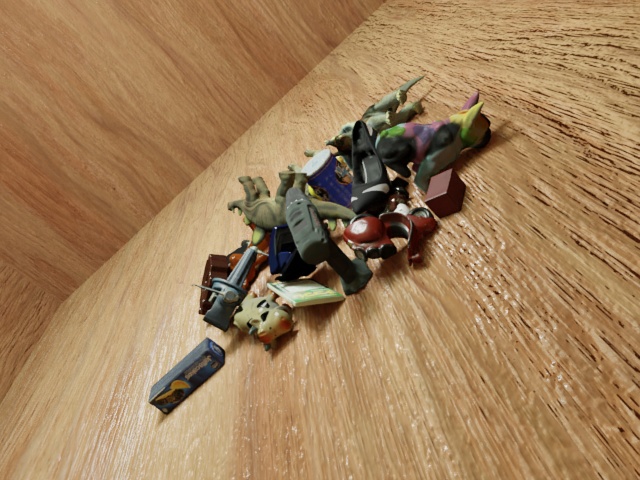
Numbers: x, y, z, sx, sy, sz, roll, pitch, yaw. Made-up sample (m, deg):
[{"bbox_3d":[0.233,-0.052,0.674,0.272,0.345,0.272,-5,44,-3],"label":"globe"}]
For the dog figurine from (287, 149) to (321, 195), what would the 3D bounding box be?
[{"bbox_3d":[-0.008,-0.164,1.572,0.172,0.121,0.191,-38,38,24],"label":"dog figurine"}]

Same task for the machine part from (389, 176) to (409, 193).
[{"bbox_3d":[0.153,-0.129,1.292,0.084,0.039,0.139,-44,20,-17],"label":"machine part"}]

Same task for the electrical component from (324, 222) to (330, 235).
[{"bbox_3d":[-0.003,-0.004,1.359,0.063,0.021,0.094,-32,28,27],"label":"electrical component"}]

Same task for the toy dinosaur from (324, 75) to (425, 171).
[{"bbox_3d":[0.159,-0.324,1.493,0.192,0.131,0.405,-5,34,39],"label":"toy dinosaur"}]

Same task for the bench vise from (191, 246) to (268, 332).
[{"bbox_3d":[-0.213,0.111,1.341,0.223,0.129,0.240,100,-165,-66],"label":"bench vise"}]

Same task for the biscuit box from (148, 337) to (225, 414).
[{"bbox_3d":[-0.318,0.324,1.287,0.202,0.059,0.063,-42,21,8],"label":"biscuit box"}]

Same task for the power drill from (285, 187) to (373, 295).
[{"bbox_3d":[0.013,0.002,1.091,0.086,0.207,0.232,-34,27,10],"label":"power drill"}]

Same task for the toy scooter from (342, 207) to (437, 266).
[{"bbox_3d":[0.136,0.002,1.020,0.184,0.075,0.135,-11,42,7],"label":"toy scooter"}]

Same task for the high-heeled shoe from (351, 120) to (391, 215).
[{"bbox_3d":[0.095,-0.168,1.201,0.086,0.145,0.249,-21,23,31],"label":"high-heeled shoe"}]

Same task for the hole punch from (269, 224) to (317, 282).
[{"bbox_3d":[-0.059,0.025,1.200,0.142,0.092,0.115,-14,-41,-52],"label":"hole punch"}]

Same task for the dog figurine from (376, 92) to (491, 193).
[{"bbox_3d":[0.247,-0.225,1.130,0.219,0.191,0.108,-51,11,27],"label":"dog figurine"}]

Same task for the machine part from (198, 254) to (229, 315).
[{"bbox_3d":[-0.298,0.125,1.498,0.179,0.056,0.179,-169,90,-73],"label":"machine part"}]

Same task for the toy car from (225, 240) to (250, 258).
[{"bbox_3d":[-0.260,0.064,1.640,0.202,0.056,0.073,-31,33,34],"label":"toy car"}]

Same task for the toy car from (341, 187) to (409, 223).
[{"bbox_3d":[0.120,-0.075,1.238,0.202,0.053,0.089,-2,50,57],"label":"toy car"}]

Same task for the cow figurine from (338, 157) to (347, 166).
[{"bbox_3d":[0.115,-0.280,1.580,0.098,0.068,0.167,3,52,45],"label":"cow figurine"}]

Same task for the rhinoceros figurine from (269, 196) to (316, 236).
[{"bbox_3d":[-0.073,-0.041,1.445,0.112,0.073,0.190,31,80,24],"label":"rhinoceros figurine"}]

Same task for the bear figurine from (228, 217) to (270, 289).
[{"bbox_3d":[-0.203,0.033,1.504,0.196,0.131,0.120,-44,33,-16],"label":"bear figurine"}]

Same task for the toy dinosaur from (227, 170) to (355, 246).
[{"bbox_3d":[-0.072,-0.070,1.318,0.472,0.198,0.105,1,7,40],"label":"toy dinosaur"}]

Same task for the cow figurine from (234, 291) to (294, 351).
[{"bbox_3d":[-0.127,0.175,1.188,0.195,0.085,0.127,-7,37,52],"label":"cow figurine"}]
